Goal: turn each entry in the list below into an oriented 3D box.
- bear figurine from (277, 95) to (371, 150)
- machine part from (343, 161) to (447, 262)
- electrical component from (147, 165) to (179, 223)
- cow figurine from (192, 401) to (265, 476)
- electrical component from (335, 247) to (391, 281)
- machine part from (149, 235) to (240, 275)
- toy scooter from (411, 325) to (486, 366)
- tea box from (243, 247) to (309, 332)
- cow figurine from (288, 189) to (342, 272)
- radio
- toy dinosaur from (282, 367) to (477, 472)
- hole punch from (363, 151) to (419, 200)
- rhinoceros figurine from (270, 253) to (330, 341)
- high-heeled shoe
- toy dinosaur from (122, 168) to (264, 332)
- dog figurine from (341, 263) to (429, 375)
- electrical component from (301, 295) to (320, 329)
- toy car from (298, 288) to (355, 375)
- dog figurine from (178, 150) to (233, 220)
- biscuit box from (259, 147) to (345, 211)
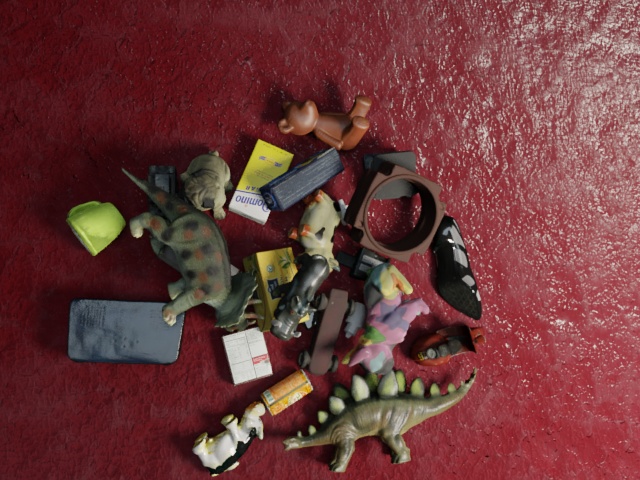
[{"bbox_3d":[0.007,-0.290,1.266,0.196,0.132,0.120,21,50,-11],"label":"bear figurine"},{"bbox_3d":[0.173,-0.064,1.234,0.201,0.087,0.201,22,98,-20],"label":"machine part"},{"bbox_3d":[-0.337,-0.096,1.156,0.058,0.134,0.115,-3,83,-11],"label":"electrical component"},{"bbox_3d":[-0.175,0.417,1.130,0.167,0.068,0.098,-32,93,-12],"label":"cow figurine"},{"bbox_3d":[0.098,0.056,1.259,0.119,0.048,0.075,26,76,-7],"label":"electrical component"},{"bbox_3d":[-0.266,0.052,1.173,0.243,0.079,0.079,35,76,-4],"label":"machine part"},{"bbox_3d":[0.303,0.238,1.221,0.184,0.135,0.075,-17,86,-12],"label":"toy scooter"},{"bbox_3d":[-0.097,0.108,1.184,0.098,0.068,0.169,-11,83,-40],"label":"tea box"},{"bbox_3d":[-0.003,-0.004,1.227,0.127,0.085,0.195,30,64,-25],"label":"cow figurine"},{"bbox_3d":[-0.402,0.191,1.125,0.230,0.073,0.131,4,80,-9],"label":"radio"},{"bbox_3d":[0.144,0.384,1.181,0.471,0.105,0.198,-6,79,-15],"label":"toy dinosaur"},{"bbox_3d":[0.167,-0.160,1.301,0.142,0.092,0.115,-8,107,-15],"label":"hole punch"},{"bbox_3d":[-0.040,0.117,1.106,0.073,0.112,0.190,38,74,-29],"label":"rhinoceros figurine"},{"bbox_3d":[0.340,0.064,1.309,0.248,0.086,0.145,58,43,-15],"label":"high-heeled shoe"},{"bbox_3d":[-0.243,0.026,1.062,0.192,0.131,0.404,-19,102,2],"label":"toy dinosaur"},{"bbox_3d":[0.119,0.180,1.166,0.219,0.108,0.191,-40,91,-13],"label":"dog figurine"},{"bbox_3d":[-0.015,0.175,1.228,0.063,0.021,0.094,-26,87,-14],"label":"electrical component"},{"bbox_3d":[0.014,0.203,1.192,0.089,0.053,0.202,12,97,-17],"label":"toy car"},{"bbox_3d":[-0.243,-0.135,1.153,0.121,0.190,0.172,-2,79,-12],"label":"dog figurine"},{"bbox_3d":[-0.040,-0.139,1.232,0.203,0.059,0.062,-36,111,-28],"label":"biscuit box"}]
